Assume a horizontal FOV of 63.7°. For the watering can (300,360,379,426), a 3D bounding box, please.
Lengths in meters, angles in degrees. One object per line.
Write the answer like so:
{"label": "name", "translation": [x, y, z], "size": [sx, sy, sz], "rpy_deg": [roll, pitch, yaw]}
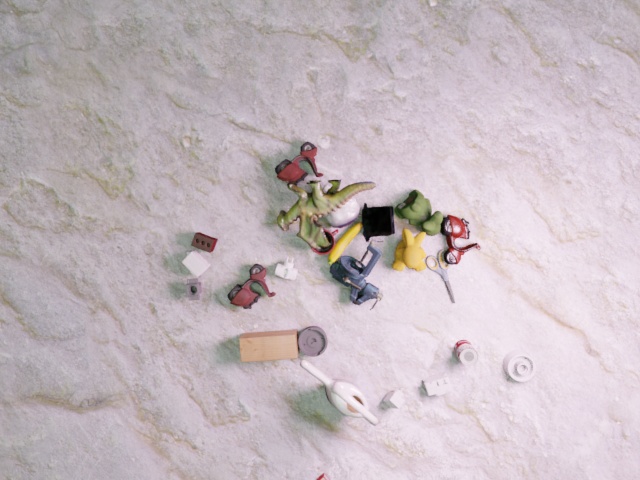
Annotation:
{"label": "watering can", "translation": [0.063, 0.534, 1.831], "size": [0.348, 0.222, 0.105], "rpy_deg": [39, 76, 3]}

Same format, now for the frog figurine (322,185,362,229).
{"label": "frog figurine", "translation": [0.064, -0.127, 1.858], "size": [0.136, 0.125, 0.158], "rpy_deg": [-23, 104, 24]}

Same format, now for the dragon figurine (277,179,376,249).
{"label": "dragon figurine", "translation": [0.005, -0.091, 1.801], "size": [0.410, 0.123, 0.242], "rpy_deg": [5, 97, 33]}
